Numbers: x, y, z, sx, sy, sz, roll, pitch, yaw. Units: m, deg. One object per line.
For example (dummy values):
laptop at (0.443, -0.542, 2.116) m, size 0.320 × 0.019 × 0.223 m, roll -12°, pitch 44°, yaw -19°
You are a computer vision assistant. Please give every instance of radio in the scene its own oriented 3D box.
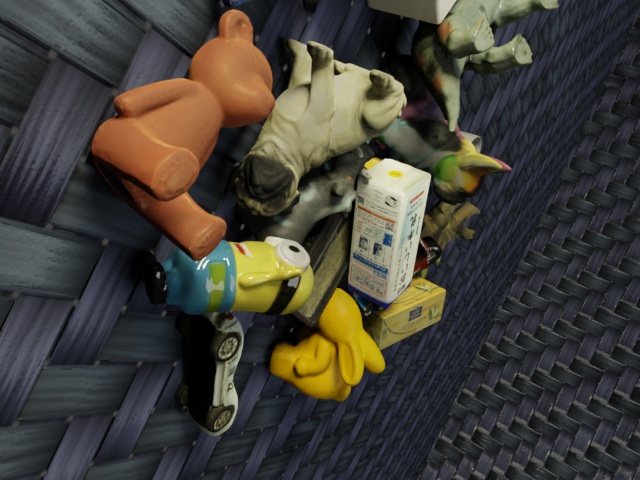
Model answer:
radio at (-0.002, -0.002, 0.760) m, size 0.229 × 0.073 × 0.131 m, roll -61°, pitch 153°, yaw -10°

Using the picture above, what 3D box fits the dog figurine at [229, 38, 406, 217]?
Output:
dog figurine at (0.001, -0.108, 0.608) m, size 0.172 × 0.121 × 0.190 m, roll 16°, pitch 105°, yaw -18°

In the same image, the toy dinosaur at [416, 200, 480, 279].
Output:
toy dinosaur at (0.191, -0.008, 1.061) m, size 0.471 × 0.105 × 0.198 m, roll 5°, pitch 112°, yaw -49°

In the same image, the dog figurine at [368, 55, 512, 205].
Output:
dog figurine at (0.179, -0.160, 0.792) m, size 0.108 × 0.219 × 0.191 m, roll -5°, pitch 117°, yaw -63°

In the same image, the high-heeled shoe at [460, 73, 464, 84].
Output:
high-heeled shoe at (0.230, -0.210, 0.916) m, size 0.249 × 0.145 × 0.086 m, roll -53°, pitch 151°, yaw -18°

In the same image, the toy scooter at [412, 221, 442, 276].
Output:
toy scooter at (0.123, 0.018, 0.896) m, size 0.135 × 0.075 × 0.183 m, roll -39°, pitch 138°, yaw 5°

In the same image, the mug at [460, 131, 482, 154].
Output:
mug at (0.223, -0.163, 0.984) m, size 0.109 × 0.107 × 0.080 m, roll -28°, pitch 134°, yaw -43°

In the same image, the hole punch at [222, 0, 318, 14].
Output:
hole punch at (-0.040, -0.273, 0.484) m, size 0.116 × 0.092 × 0.142 m, roll -79°, pitch 170°, yaw -52°

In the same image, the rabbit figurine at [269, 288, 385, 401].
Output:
rabbit figurine at (0.015, 0.160, 0.828) m, size 0.122 × 0.163 × 0.173 m, roll -8°, pitch 125°, yaw -47°

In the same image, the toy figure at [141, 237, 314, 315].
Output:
toy figure at (-0.093, 0.040, 0.573) m, size 0.180 × 0.082 × 0.089 m, roll -4°, pitch 136°, yaw -25°

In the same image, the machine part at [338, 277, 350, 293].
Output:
machine part at (0.022, 0.087, 0.914) m, size 0.084 × 0.039 × 0.138 m, roll -48°, pitch 150°, yaw -19°

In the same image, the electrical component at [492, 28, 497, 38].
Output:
electrical component at (0.264, -0.366, 0.923) m, size 0.048 × 0.075 × 0.119 m, roll -21°, pitch 125°, yaw -52°

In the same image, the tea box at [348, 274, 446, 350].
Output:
tea box at (0.131, 0.120, 0.948) m, size 0.169 × 0.098 × 0.068 m, roll -18°, pitch 122°, yaw -40°

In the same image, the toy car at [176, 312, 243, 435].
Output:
toy car at (-0.134, 0.156, 0.661) m, size 0.056 × 0.074 × 0.201 m, roll -24°, pitch 132°, yaw -47°

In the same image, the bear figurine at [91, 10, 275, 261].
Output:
bear figurine at (-0.093, -0.100, 0.472) m, size 0.196 × 0.132 × 0.120 m, roll -44°, pitch 151°, yaw -24°

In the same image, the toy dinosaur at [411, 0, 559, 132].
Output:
toy dinosaur at (0.196, -0.290, 0.737) m, size 0.131 × 0.192 × 0.405 m, roll 49°, pitch 65°, yaw -25°

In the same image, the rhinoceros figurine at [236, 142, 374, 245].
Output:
rhinoceros figurine at (-0.013, -0.057, 0.659) m, size 0.190 × 0.112 × 0.073 m, roll -48°, pitch 147°, yaw -13°
